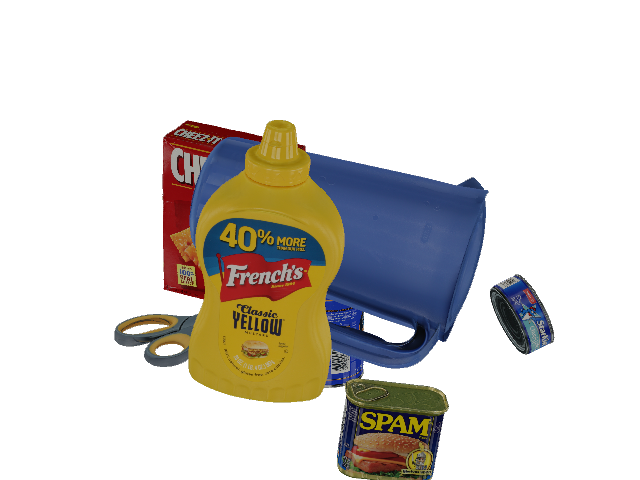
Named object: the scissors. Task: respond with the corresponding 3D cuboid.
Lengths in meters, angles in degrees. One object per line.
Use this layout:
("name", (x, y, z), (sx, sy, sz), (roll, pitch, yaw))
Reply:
("scissors", (-0.119, 0.095, 1.150), (0.201, 0.016, 0.096), (-7, 31, -24))

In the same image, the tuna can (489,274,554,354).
("tuna can", (0.223, 0.083, 1.190), (0.033, 0.086, 0.086), (-26, 3, -6))

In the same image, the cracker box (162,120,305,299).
("cracker box", (-0.110, -0.024, 1.315), (0.164, 0.214, 0.072), (14, 29, 18))

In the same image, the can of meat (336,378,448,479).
("can of meat", (0.069, 0.191, 1.061), (0.102, 0.084, 0.057), (7, 17, -4))

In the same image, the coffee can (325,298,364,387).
("coffee can", (0.010, 0.116, 1.461), (0.103, 0.140, 0.103), (0, 19, 0))

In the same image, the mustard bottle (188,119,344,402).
("mustard bottle", (-0.034, 0.013, 0.699), (0.096, 0.192, 0.058), (10, 27, 6))

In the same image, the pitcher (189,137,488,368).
("pitcher", (0.012, 0.000, 0.912), (0.243, 0.145, 0.149), (16, 20, 12))
